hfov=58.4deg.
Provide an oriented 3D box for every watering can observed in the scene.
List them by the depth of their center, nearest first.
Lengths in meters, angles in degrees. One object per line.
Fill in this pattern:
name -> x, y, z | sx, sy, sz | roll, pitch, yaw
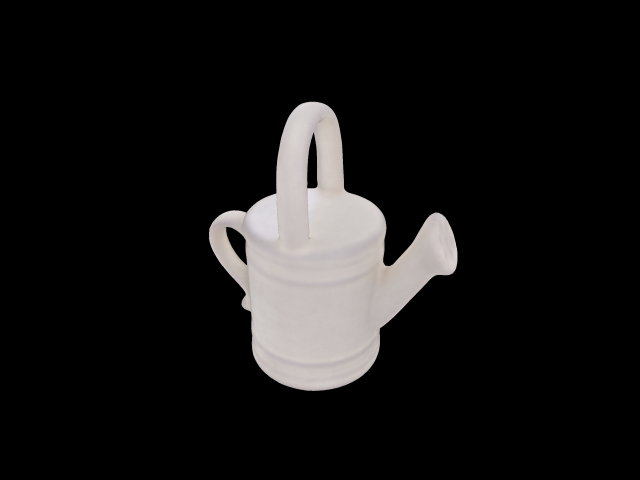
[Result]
watering can -> 0.004, 0.000, 0.402 | 0.173, 0.194, 0.101 | -1, 30, -2
